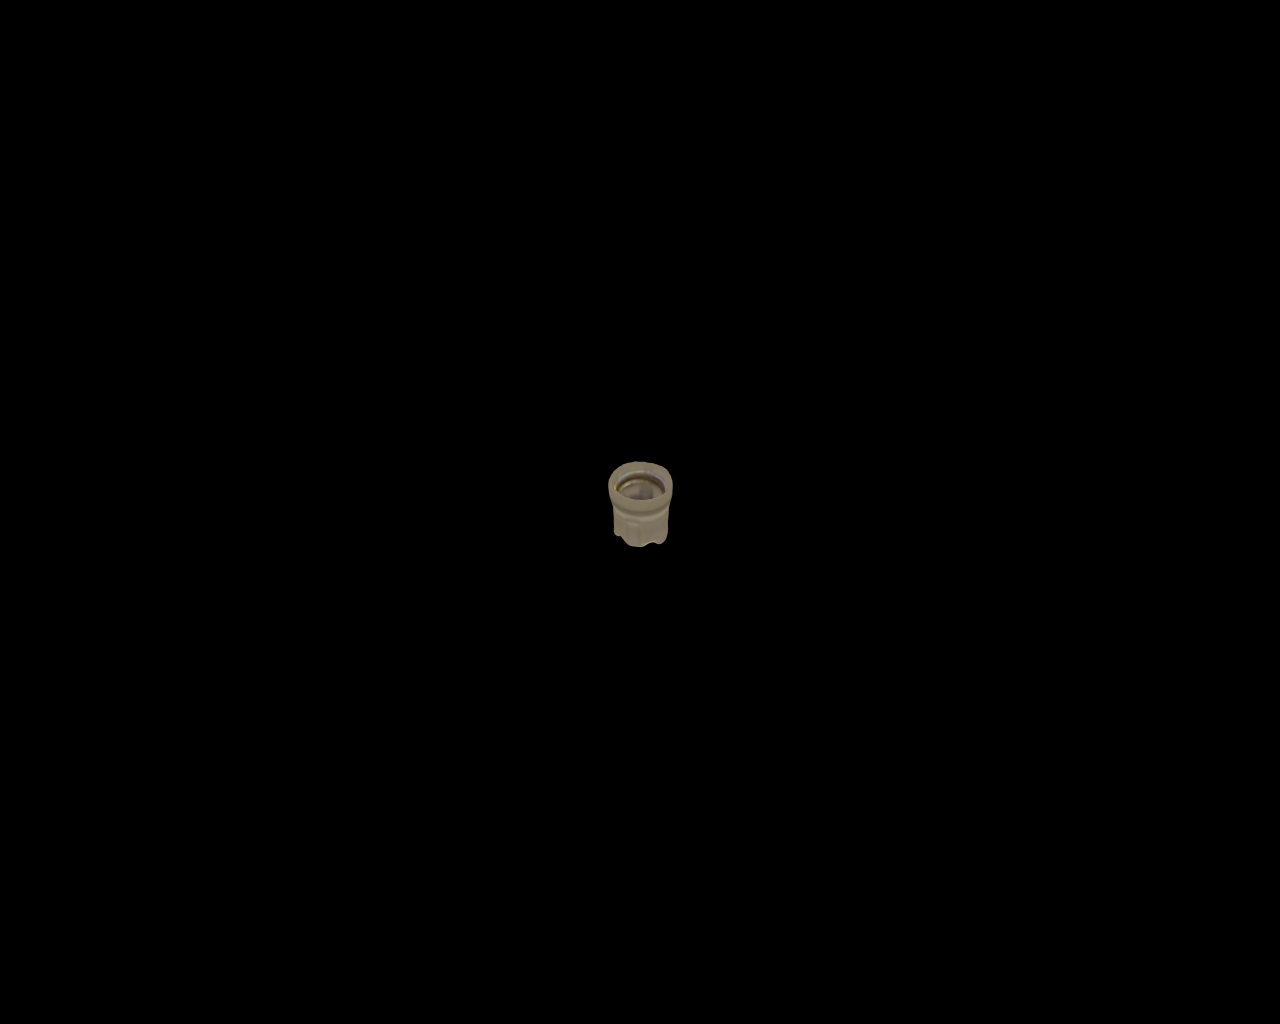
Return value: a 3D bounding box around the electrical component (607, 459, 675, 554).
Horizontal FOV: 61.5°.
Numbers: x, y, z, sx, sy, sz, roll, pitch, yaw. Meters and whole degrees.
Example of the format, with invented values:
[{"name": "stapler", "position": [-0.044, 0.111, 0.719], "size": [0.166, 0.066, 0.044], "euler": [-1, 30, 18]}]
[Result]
[{"name": "electrical component", "position": [0.001, -0.003, 0.650], "size": [0.040, 0.046, 0.040], "euler": [0, 42, 0]}]
